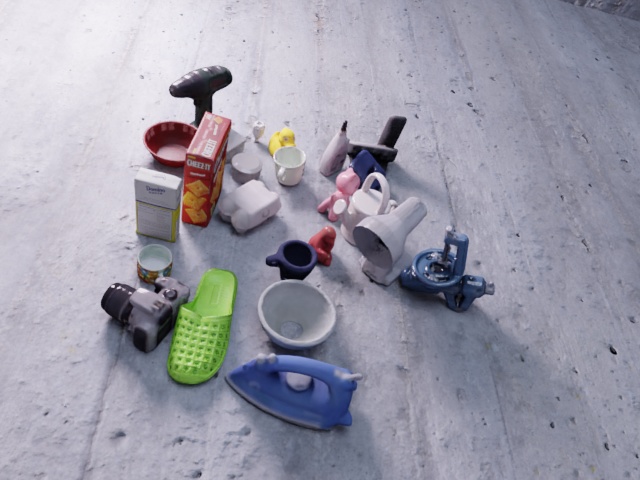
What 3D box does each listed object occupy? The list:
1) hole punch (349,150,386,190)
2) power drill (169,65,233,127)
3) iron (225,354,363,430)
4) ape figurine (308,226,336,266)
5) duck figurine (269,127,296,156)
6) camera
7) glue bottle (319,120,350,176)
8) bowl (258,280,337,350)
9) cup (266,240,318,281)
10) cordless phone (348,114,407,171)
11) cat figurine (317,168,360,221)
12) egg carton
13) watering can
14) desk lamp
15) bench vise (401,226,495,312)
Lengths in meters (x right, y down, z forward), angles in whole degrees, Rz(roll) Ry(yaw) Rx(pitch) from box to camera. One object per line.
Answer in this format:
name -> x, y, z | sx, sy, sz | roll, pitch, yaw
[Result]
hole punch -> 0.129, -0.181, 1.575 | 0.101, 0.091, 0.109 | 31, 47, 10
power drill -> -0.318, -0.358, 1.504 | 0.075, 0.208, 0.230 | 30, 47, 10
iron -> -0.047, 0.262, 1.080 | 0.258, 0.141, 0.118 | 16, 46, -5
ape figurine -> 0.013, 0.005, 1.367 | 0.076, 0.092, 0.078 | 37, 48, 16
duck figurine -> -0.098, -0.273, 1.586 | 0.078, 0.086, 0.104 | -14, 55, -28
camera -> -0.349, 0.123, 1.133 | 0.136, 0.101, 0.143 | 27, 46, 7
glue bottle -> 0.049, -0.255, 1.558 | 0.078, 0.173, 0.037 | -28, 62, -36
bowl -> -0.054, 0.170, 1.208 | 0.167, 0.075, 0.167 | 10, 47, -10
cup -> -0.070, 0.062, 1.286 | 0.118, 0.095, 0.091 | -5, 51, -23
cordless phone -> 0.159, -0.289, 1.618 | 0.148, 0.185, 0.094 | 4, 48, -14
cat figurine -> 0.059, -0.128, 1.486 | 0.067, 0.118, 0.128 | 34, 48, 13
egg carton -> -0.170, -0.082, 1.400 | 0.107, 0.069, 0.151 | 38, 49, 17
watering can -> 0.117, -0.078, 1.406 | 0.173, 0.194, 0.100 | -30, 64, -37
desk lamp -> 0.161, 0.004, 1.334 | 0.117, 0.213, 0.204 | 41, 49, 19
bench vise -> 0.315, 0.057, 1.333 | 0.208, 0.220, 0.121 | 7, 47, -12
